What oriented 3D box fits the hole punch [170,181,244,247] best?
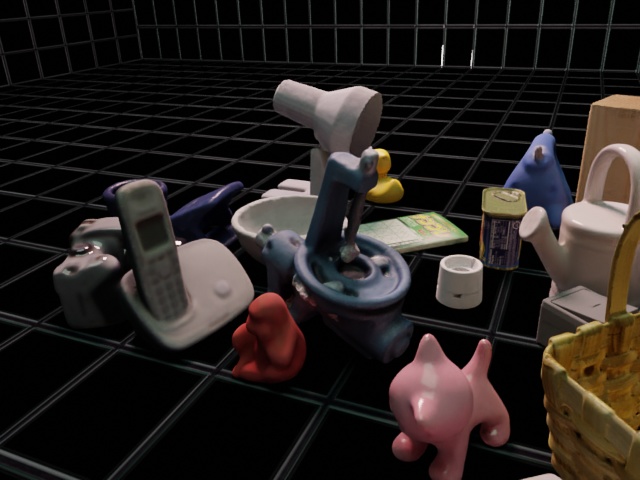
[{"bbox_3d":[-0.173,-0.040,0.864,0.100,0.091,0.109,7,26,20],"label":"hole punch"}]

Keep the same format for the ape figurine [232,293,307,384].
[{"bbox_3d":[-0.050,0.093,0.560,0.076,0.092,0.077,-12,26,-21],"label":"ape figurine"}]

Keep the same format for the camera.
[{"bbox_3d":[-0.236,0.028,0.706,0.137,0.101,0.143,-3,24,-2],"label":"camera"}]

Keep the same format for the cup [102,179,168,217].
[{"bbox_3d":[-0.258,-0.032,0.847,0.117,0.095,0.092,18,31,37],"label":"cup"}]

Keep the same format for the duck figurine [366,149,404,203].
[{"bbox_3d":[0.107,-0.118,1.020,0.078,0.086,0.104,-13,27,-23],"label":"duck figurine"}]

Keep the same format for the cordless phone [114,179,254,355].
[{"bbox_3d":[-0.150,0.016,0.625,0.093,0.185,0.148,14,29,31],"label":"cordless phone"}]

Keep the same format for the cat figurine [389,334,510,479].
[{"bbox_3d":[0.100,0.124,0.451,0.128,0.118,0.067,-23,32,-38],"label":"cat figurine"}]

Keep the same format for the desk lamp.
[{"bbox_3d":[0.000,-0.156,0.958,0.202,0.214,0.118,10,27,24],"label":"desk lamp"}]

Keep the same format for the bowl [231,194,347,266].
[{"bbox_3d":[-0.035,-0.002,0.790,0.167,0.075,0.167,-2,24,1],"label":"bowl"}]

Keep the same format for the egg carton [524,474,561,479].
[{"bbox_3d":[0.117,0.202,0.337,0.150,0.069,0.107,-8,25,-13],"label":"egg carton"}]

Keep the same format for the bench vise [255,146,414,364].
[{"bbox_3d":[0.000,0.007,0.592,0.206,0.220,0.122,10,27,24],"label":"bench vise"}]

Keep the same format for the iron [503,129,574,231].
[{"bbox_3d":[0.352,-0.110,0.917,0.118,0.141,0.259,9,27,22],"label":"iron"}]

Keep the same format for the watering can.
[{"bbox_3d":[0.312,-0.008,0.633,0.173,0.194,0.100,-13,27,-23],"label":"watering can"}]
